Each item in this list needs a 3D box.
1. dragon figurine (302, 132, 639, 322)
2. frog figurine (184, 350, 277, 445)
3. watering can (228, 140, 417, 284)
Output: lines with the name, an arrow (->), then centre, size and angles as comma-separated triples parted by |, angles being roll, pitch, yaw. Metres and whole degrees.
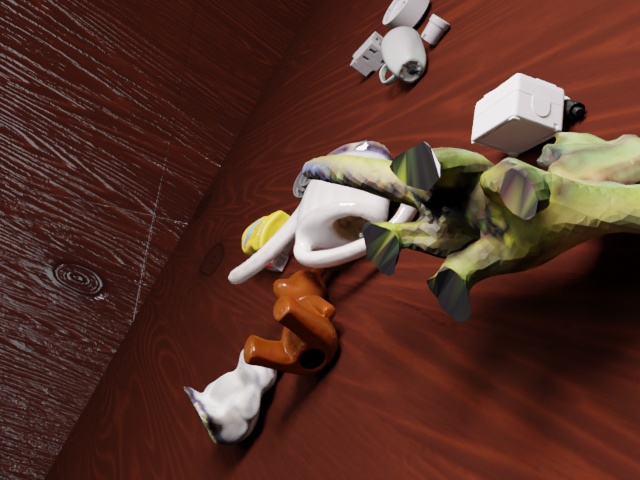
dragon figurine -> 0.167, -0.047, 0.442 | 0.416, 0.244, 0.120 | 39, 138, 55
frog figurine -> -0.123, 0.247, 0.840 | 0.161, 0.123, 0.136 | -28, 0, -22
watering can -> 0.003, -0.042, 0.838 | 0.345, 0.102, 0.230 | -17, 40, 30
